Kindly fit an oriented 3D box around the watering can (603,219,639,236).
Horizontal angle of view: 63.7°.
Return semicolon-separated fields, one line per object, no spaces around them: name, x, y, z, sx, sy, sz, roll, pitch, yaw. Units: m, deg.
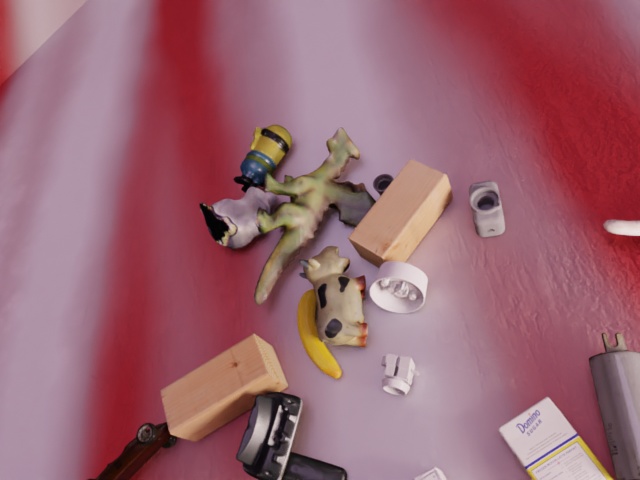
watering can;0.651;-0.024;0.783;0.351;0.102;0.226;29;74;33

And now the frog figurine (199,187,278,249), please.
frog figurine;-0.174;-0.056;1.172;0.138;0.120;0.161;17;33;39

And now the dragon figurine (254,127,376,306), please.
dragon figurine;0.003;-0.055;1.087;0.242;0.120;0.418;1;67;14
